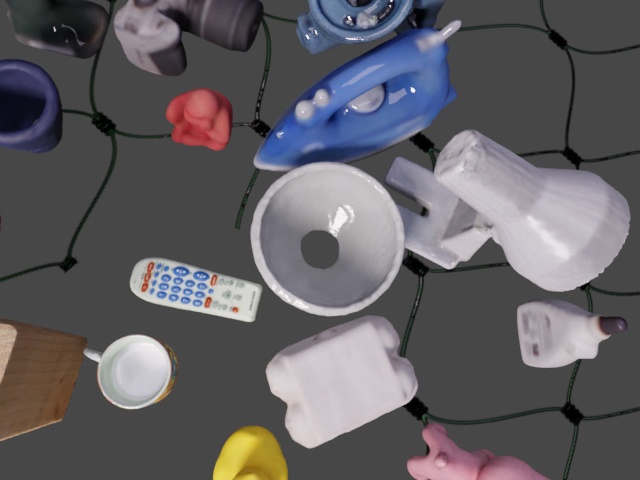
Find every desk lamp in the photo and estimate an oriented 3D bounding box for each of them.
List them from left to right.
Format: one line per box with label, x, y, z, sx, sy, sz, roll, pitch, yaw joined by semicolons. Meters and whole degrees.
desk lamp;0.172;-0.031;0.597;0.203;0.213;0.118;25;76;-2

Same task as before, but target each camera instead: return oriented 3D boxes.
camera;-0.143;-0.262;0.657;0.137;0.100;0.143;23;76;-3

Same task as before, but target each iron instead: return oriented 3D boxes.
iron;0.042;-0.162;0.642;0.258;0.141;0.118;-30;84;-13

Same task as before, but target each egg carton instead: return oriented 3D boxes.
egg carton;0.024;0.147;0.613;0.150;0.069;0.107;-23;82;-12

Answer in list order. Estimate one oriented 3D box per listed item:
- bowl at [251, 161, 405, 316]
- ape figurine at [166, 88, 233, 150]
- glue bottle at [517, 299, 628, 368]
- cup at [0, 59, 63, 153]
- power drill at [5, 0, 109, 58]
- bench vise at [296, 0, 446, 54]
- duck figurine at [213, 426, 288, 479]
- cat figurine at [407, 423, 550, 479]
bowl;0.006;0.002;0.637;0.167;0.074;0.167;2;78;-8
ape figurine;-0.130;-0.140;0.638;0.076;0.092;0.078;-40;86;-14
glue bottle;0.265;0.096;0.605;0.037;0.173;0.078;0;78;-8
cup;-0.321;-0.120;0.605;0.091;0.095;0.118;42;76;2
power drill;-0.288;-0.276;0.583;0.229;0.208;0.076;12;77;-5
bench vise;0.077;-0.306;0.636;0.207;0.219;0.121;-37;85;-13
duck figurine;-0.068;0.242;0.571;0.077;0.086;0.104;3;78;-7
cat figurine;0.168;0.245;0.589;0.128;0.117;0.067;25;76;-2
